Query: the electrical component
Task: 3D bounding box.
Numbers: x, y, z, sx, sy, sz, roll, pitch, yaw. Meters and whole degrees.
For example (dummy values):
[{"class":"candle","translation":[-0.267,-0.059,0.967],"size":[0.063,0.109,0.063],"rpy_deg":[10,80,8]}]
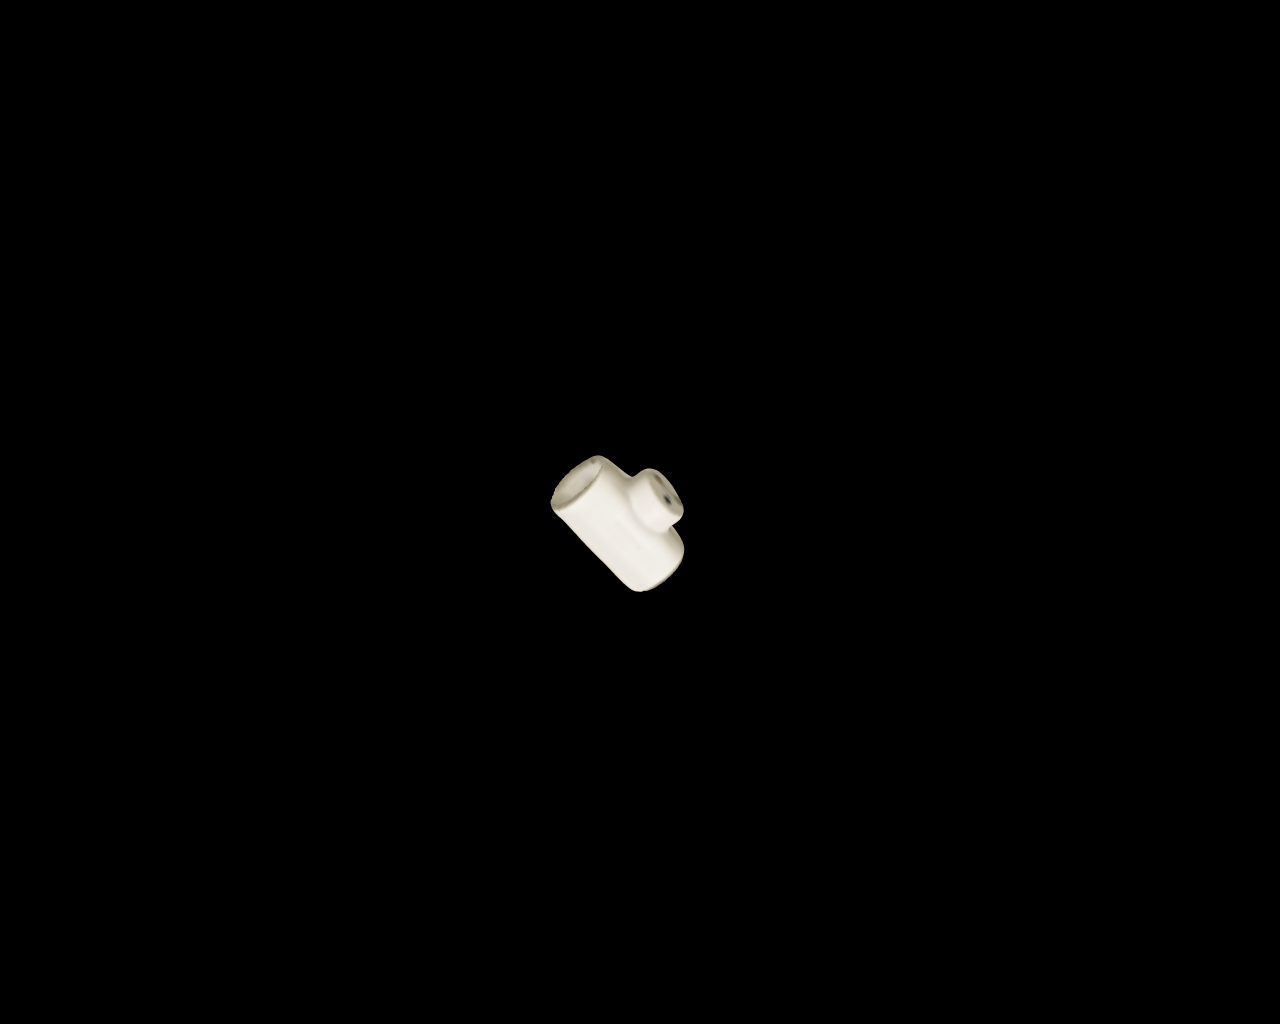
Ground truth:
[{"class":"electrical component","translation":[0.001,-0.003,0.650],"size":[0.079,0.077,0.043],"rpy_deg":[-36,24,18]}]
